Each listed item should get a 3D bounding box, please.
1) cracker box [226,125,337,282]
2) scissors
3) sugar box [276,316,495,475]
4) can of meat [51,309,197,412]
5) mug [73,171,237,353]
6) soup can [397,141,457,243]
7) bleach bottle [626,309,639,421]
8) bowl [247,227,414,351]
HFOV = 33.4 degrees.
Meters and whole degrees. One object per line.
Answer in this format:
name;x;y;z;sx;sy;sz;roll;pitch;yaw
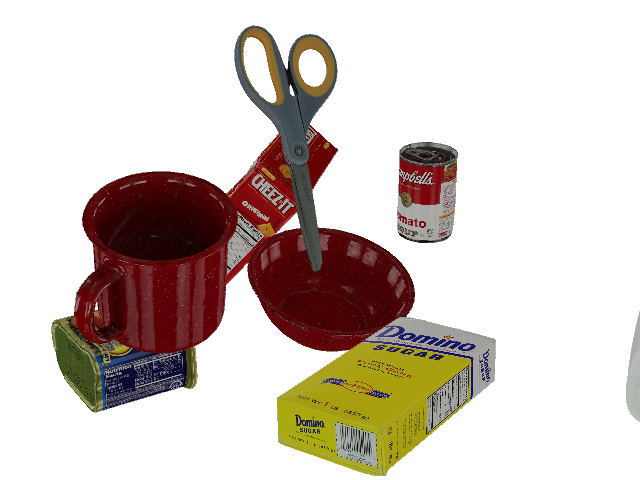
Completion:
cracker box;-0.087;-0.028;1.216;0.214;0.072;0.164;-46;7;27
scissors;-0.006;-0.083;0.862;0.096;0.202;0.016;-23;-2;-27
sugar box;0.055;0.113;0.822;0.093;0.048;0.175;12;26;33
can of meat;-0.160;0.090;0.858;0.083;0.057;0.102;-14;25;-30
mug;-0.106;0.022;0.660;0.093;0.081;0.117;25;43;22
soup can;0.124;-0.056;1.254;0.068;0.102;0.068;0;27;0
bleach bottle;0.281;0.057;0.759;0.103;0.068;0.250;11;22;19
bowl;0.006;0.056;1.025;0.162;0.055;0.162;8;35;-6
